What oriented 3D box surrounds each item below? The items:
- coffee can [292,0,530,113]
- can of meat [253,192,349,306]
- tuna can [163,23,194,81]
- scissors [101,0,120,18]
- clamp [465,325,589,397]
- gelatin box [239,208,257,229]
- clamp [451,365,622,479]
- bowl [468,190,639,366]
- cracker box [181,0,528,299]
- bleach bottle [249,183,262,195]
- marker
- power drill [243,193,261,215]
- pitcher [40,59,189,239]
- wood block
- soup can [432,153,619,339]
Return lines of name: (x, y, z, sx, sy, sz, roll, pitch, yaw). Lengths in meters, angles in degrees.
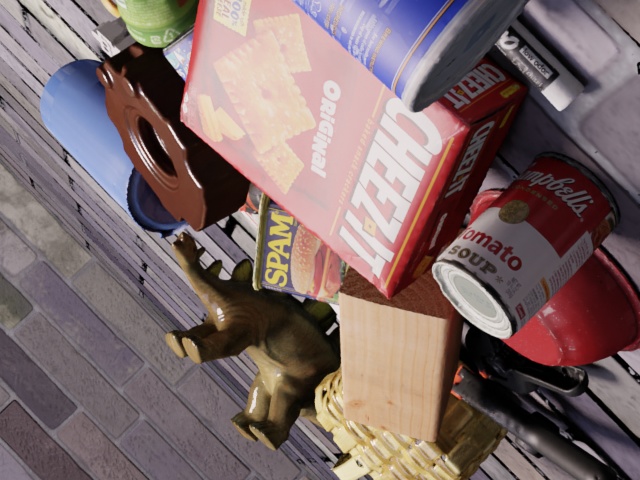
coffee can: (0.030, -0.148, 0.534, 0.140, 0.102, 0.103, 43, 165, 8)
can of meat: (-0.006, 0.001, 0.894, 0.084, 0.057, 0.102, 13, 120, 11)
tuna can: (-0.079, -0.158, 0.823, 0.033, 0.086, 0.086, 52, 164, -15)
scissors: (-0.188, -0.244, 1.020, 0.202, 0.016, 0.096, 28, 158, 49)
clamp: (0.159, 0.091, 0.927, 0.120, 0.039, 0.172, 51, 165, 2)
gelatin box: (-0.046, -0.020, 1.193, 0.073, 0.030, 0.089, 47, 164, -11)
clamp: (0.201, 0.180, 0.976, 0.210, 0.036, 0.164, 34, 176, 27)
bowl: (0.156, 0.040, 0.776, 0.162, 0.055, 0.162, 42, 164, 15)
cracker box: (0.008, -0.088, 0.702, 0.214, 0.072, 0.164, 41, 140, 20)
bleach bottle: (-0.024, -0.100, 0.878, 0.102, 0.068, 0.251, 49, 162, -12)
marker: (0.097, -0.120, 0.587, 0.121, 0.020, 0.020, 46, 165, 1)
power drill: (-0.095, -0.102, 1.062, 0.185, 0.057, 0.187, 14, 145, 57)
pitcher: (-0.221, -0.128, 1.227, 0.243, 0.149, 0.144, 37, 178, 39)
wood block: (0.073, 0.079, 0.913, 0.090, 0.090, 0.206, 13, 144, 13)
soup can: (0.128, 0.004, 0.666, 0.068, 0.102, 0.068, 42, 164, 14)
